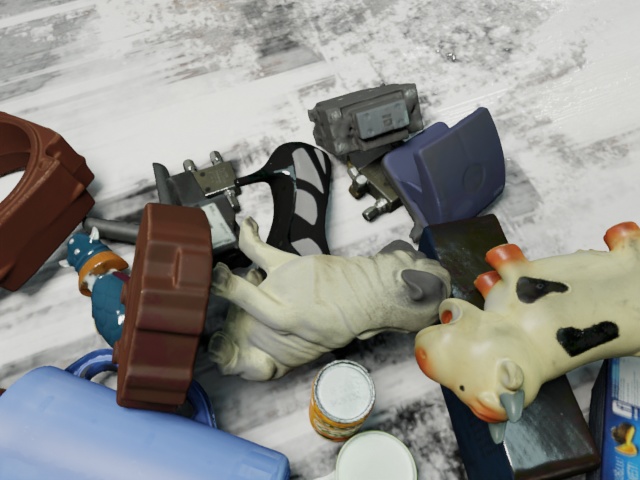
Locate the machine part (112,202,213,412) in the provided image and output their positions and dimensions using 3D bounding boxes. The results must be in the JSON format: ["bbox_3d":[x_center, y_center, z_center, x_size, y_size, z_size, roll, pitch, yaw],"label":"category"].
[{"bbox_3d":[-0.137,0.053,0.460,0.056,0.179,0.179,10,58,-22],"label":"machine part"}]

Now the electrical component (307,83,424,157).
[{"bbox_3d":[0.055,-0.146,0.641,0.115,0.058,0.134,-21,21,-9],"label":"electrical component"}]

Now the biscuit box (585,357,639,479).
[{"bbox_3d":[0.256,0.176,0.439,0.059,0.062,0.203,16,34,22],"label":"biscuit box"}]

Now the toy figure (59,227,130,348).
[{"bbox_3d":[-0.230,0.052,0.581,0.064,0.057,0.155,-29,59,-19],"label":"toy figure"}]

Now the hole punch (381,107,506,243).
[{"bbox_3d":[0.149,-0.075,0.603,0.142,0.092,0.115,-35,96,-21],"label":"hole punch"}]

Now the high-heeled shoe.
[{"bbox_3d":[-0.001,-0.002,0.612,0.145,0.086,0.249,-19,76,-41],"label":"high-heeled shoe"}]

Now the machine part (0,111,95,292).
[{"bbox_3d":[-0.379,-0.046,0.604,0.201,0.087,0.201,21,65,25],"label":"machine part"}]

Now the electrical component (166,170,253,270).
[{"bbox_3d":[-0.130,-0.015,0.583,0.075,0.047,0.119,-27,67,-27],"label":"electrical component"}]

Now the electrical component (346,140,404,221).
[{"bbox_3d":[0.078,-0.078,0.649,0.102,0.045,0.078,-29,63,-14],"label":"electrical component"}]

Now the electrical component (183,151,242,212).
[{"bbox_3d":[-0.133,-0.068,0.663,0.063,0.021,0.094,-21,63,-9],"label":"electrical component"}]

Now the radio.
[{"bbox_3d":[0.152,0.104,0.495,0.073,0.131,0.230,-9,61,-4],"label":"radio"}]

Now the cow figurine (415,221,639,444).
[{"bbox_3d":[0.164,0.067,0.396,0.195,0.085,0.127,-11,55,-6],"label":"cow figurine"}]

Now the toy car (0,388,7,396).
[{"bbox_3d":[-0.370,0.219,0.494,0.089,0.053,0.202,44,66,11],"label":"toy car"}]

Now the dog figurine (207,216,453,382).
[{"bbox_3d":[0.009,0.076,0.479,0.191,0.172,0.121,12,46,7],"label":"dog figurine"}]
